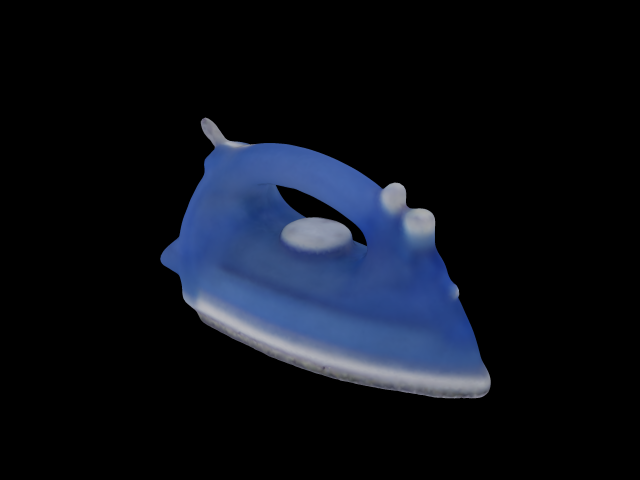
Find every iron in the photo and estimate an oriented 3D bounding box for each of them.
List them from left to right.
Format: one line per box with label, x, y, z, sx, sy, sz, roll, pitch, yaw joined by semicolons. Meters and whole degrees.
iron;0.004;0.001;0.400;0.257;0.141;0.119;18;32;32
